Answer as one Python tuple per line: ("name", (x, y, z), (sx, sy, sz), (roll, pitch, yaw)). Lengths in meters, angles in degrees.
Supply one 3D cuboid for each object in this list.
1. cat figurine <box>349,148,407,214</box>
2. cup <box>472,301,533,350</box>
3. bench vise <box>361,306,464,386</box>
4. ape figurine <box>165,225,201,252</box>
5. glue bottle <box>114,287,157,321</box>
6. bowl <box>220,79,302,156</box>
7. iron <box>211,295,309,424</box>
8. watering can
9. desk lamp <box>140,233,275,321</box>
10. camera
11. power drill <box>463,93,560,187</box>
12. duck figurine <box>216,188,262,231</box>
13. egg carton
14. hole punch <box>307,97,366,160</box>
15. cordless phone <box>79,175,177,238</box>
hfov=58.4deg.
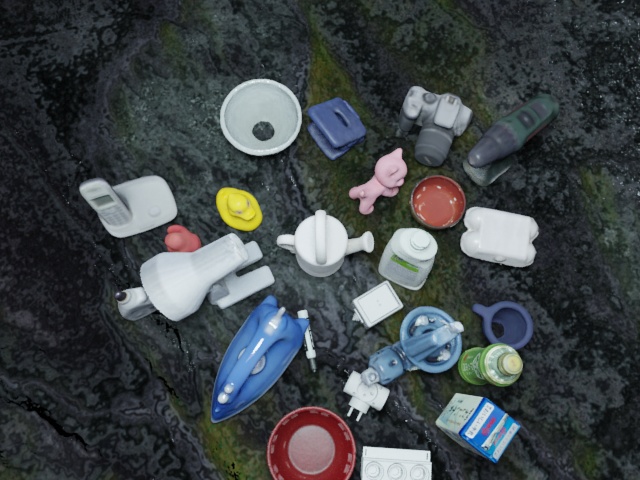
("cat figurine", (0.123, -0.121, 1.143), (0.128, 0.118, 0.067), (-38, 80, -9))
("cup", (0.334, 0.161, 1.094), (0.117, 0.095, 0.092), (29, 78, 6))
("bench vise", (0.178, 0.203, 1.016), (0.121, 0.220, 0.207), (40, 79, 8))
("ape figurine", (-0.275, 0.006, 1.116), (0.076, 0.092, 0.078), (9, 77, 1))
("glue bottle", (-0.342, 0.111, 1.048), (0.078, 0.173, 0.037), (-25, 78, -7))
("bowl", (-0.120, -0.243, 1.187), (0.167, 0.075, 0.167), (0, 77, -1))
("iron", (-0.128, 0.226, 1.043), (0.118, 0.141, 0.258), (33, 78, 6))
("watering can", (0.010, 0.002, 1.072), (0.173, 0.194, 0.101), (-19, 78, -6))
("desk lamp", (-0.199, 0.060, 1.043), (0.203, 0.213, 0.118), (-27, 79, -7))
("camera", (0.229, -0.233, 1.181), (0.143, 0.101, 0.137), (20, 77, 3))
("power drill", (0.354, -0.183, 1.117), (0.230, 0.208, 0.075), (-39, 80, -9))
("duck figurine", (-0.164, -0.069, 1.140), (0.104, 0.086, 0.077), (41, 79, 8))
("egg carton", (0.359, -0.005, 1.147), (0.150, 0.069, 0.107), (10, 77, 1))
("hole punch", (0.035, -0.240, 1.182), (0.101, 0.091, 0.108), (-36, 80, -9))
("cordless phone", (-0.362, -0.080, 1.086), (0.147, 0.185, 0.094), (-22, 78, -6))
